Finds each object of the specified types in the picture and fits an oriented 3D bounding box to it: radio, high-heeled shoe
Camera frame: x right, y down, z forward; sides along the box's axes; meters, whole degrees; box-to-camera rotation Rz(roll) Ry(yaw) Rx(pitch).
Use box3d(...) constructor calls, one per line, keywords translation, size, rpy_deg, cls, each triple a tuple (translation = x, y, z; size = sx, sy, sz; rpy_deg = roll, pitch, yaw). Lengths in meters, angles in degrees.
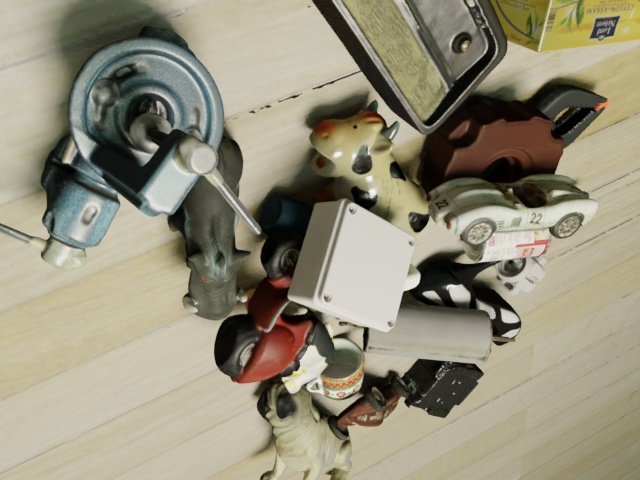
box3d(translation=(0.082, -0.225, 0.517), size=(0.131, 0.073, 0.229), rpy_deg=(-44, 131, 4), cls="radio")
box3d(translation=(0.225, 0.117, 0.837), size=(0.145, 0.086, 0.248), rpy_deg=(-24, 129, -2), cls="high-heeled shoe")

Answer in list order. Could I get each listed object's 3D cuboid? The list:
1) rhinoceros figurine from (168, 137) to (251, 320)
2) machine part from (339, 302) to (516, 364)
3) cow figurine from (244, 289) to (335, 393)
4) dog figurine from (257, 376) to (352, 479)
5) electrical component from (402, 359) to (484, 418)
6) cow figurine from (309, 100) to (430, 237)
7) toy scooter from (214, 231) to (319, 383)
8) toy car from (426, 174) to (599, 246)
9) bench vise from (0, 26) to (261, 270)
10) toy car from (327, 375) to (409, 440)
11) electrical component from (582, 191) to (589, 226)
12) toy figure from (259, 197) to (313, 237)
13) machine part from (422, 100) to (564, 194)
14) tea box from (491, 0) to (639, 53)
box3d(translation=(-0.106, -0.012, 0.540), size=(0.073, 0.112, 0.190), rpy_deg=(-7, 116, -27), cls="rhinoceros figurine")
box3d(translation=(0.147, 0.128, 0.754), size=(0.243, 0.079, 0.079), rpy_deg=(4, 124, 1), cls="machine part")
box3d(translation=(-0.034, 0.115, 0.694), size=(0.098, 0.068, 0.167), rpy_deg=(-28, 131, -8), cls="cow figurine")
box3d(translation=(-0.011, 0.274, 0.811), size=(0.172, 0.121, 0.190), rpy_deg=(-23, 120, -57), cls="dog figurine")
box3d(translation=(0.213, 0.244, 0.928), size=(0.134, 0.058, 0.115), rpy_deg=(23, 111, -38), cls="electrical component")
box3d(translation=(0.061, -0.067, 0.610), size=(0.127, 0.086, 0.194), rpy_deg=(-44, 129, 13), cls="cow figurine")
box3d(translation=(-0.029, 0.086, 0.604), size=(0.135, 0.075, 0.183), rpy_deg=(22, 100, -32), cls="toy scooter")
box3d(translation=(0.220, -0.039, 0.618), size=(0.202, 0.074, 0.056), rpy_deg=(-4, 129, -16), cls="toy car")
box3d(translation=(-0.147, -0.061, 0.411), size=(0.223, 0.241, 0.128), rpy_deg=(-53, 128, -8), cls="bench vise")
box3d(translation=(0.080, 0.257, 0.822), size=(0.089, 0.053, 0.202), rpy_deg=(-39, 161, 12), cls="toy car")
box3d(translation=(0.363, -0.024, 0.820), size=(0.102, 0.045, 0.078), rpy_deg=(-28, 157, -15), cls="electrical component")
box3d(translation=(-0.001, -0.001, 0.636), size=(0.154, 0.064, 0.057), rpy_deg=(29, 92, -38), cls="toy figure")
box3d(translation=(0.214, -0.085, 0.665), size=(0.179, 0.056, 0.179), rpy_deg=(-9, 127, -13), cls="machine part")
box3d(translation=(0.277, -0.257, 0.587), size=(0.170, 0.098, 0.068), rpy_deg=(-14, 128, -22), cls="tea box")
